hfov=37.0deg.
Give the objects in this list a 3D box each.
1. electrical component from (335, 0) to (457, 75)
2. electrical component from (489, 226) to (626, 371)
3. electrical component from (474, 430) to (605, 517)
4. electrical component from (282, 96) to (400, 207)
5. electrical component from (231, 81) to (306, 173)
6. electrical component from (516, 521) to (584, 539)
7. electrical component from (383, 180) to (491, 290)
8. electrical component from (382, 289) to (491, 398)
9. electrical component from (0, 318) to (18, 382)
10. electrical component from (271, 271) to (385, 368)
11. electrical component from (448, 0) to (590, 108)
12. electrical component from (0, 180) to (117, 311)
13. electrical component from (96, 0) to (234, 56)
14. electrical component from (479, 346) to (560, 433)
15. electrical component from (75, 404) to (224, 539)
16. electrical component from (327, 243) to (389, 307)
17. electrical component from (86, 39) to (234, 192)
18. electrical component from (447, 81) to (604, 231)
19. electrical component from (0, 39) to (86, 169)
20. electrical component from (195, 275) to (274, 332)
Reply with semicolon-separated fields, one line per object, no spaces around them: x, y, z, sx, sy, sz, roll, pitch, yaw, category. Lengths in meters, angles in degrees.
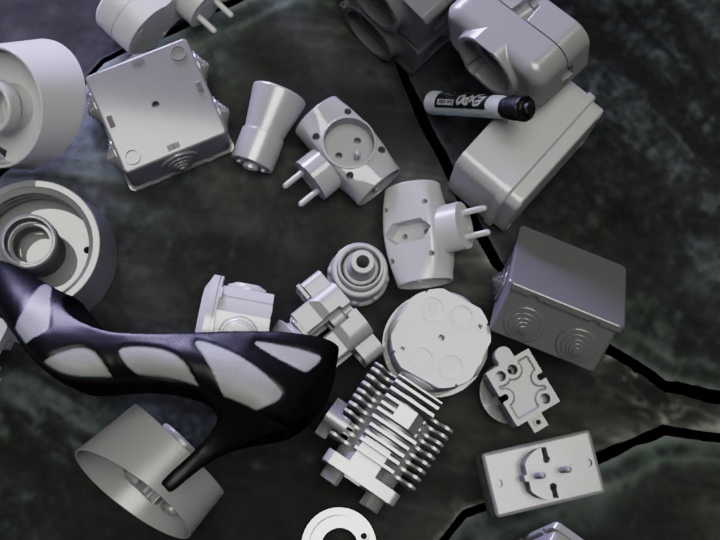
-0.005;-0.247;0.839;0.060;0.105;0.186;-44;84;-11;electrical component
0.147;0.021;0.802;0.100;0.099;0.048;22;123;1;electrical component
0.134;0.148;0.782;0.083;0.075;0.047;-12;79;-6;electrical component
-0.023;-0.081;0.835;0.079;0.044;0.077;-40;84;-10;electrical component
-0.074;-0.109;0.840;0.044;0.044;0.065;21;83;1;electrical component
0.148;0.228;0.756;0.100;0.099;0.048;35;66;4;electrical component
0.061;-0.030;0.821;0.079;0.043;0.077;-12;78;25;electrical component
0.058;0.054;0.809;0.080;0.051;0.080;1;78;-3;electrical component
-0.303;0.046;0.786;0.089;0.055;0.050;23;78;1;electrical component
-0.029;0.049;0.802;0.057;0.058;0.078;-39;82;-13;electrical component
0.112;-0.166;0.784;0.059;0.053;0.095;-43;69;-10;electrical component
-0.240;-0.015;0.800;0.108;0.060;0.108;1;79;-3;electrical component
-0.134;-0.218;0.852;0.074;0.052;0.138;43;79;5;electrical component
0.116;0.090;0.803;0.048;0.055;0.066;-29;82;-9;electrical component
-0.146;0.144;0.757;0.099;0.099;0.064;43;73;5;electrical component
0.000;0.000;0.811;0.048;0.062;0.048;1;79;-4;electrical component
-0.155;-0.121;0.833;0.100;0.048;0.099;-23;82;-7;electrical component
0.127;-0.093;0.830;0.057;0.078;0.113;41;79;8;electrical component
-0.258;-0.125;0.811;0.099;0.064;0.099;4;101;23;electrical component
-0.094;0.046;0.787;0.051;0.080;0.080;11;78;-5;electrical component
